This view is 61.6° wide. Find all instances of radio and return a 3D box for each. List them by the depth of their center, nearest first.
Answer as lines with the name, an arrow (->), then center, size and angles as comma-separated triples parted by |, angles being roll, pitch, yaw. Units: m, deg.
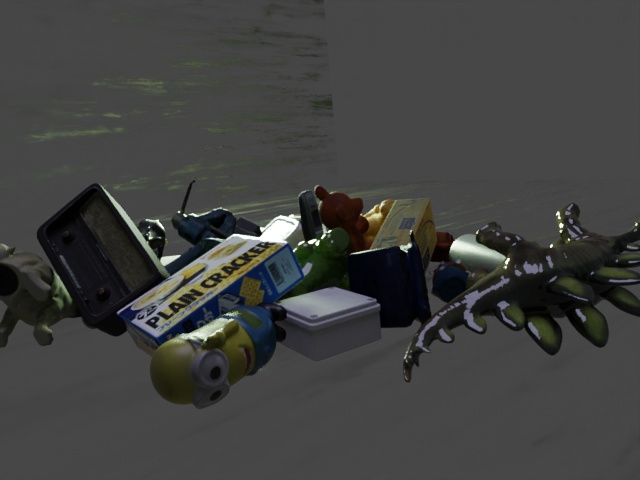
radio -> -0.338, 0.031, 0.843 | 0.131, 0.230, 0.073 | -39, -28, -8

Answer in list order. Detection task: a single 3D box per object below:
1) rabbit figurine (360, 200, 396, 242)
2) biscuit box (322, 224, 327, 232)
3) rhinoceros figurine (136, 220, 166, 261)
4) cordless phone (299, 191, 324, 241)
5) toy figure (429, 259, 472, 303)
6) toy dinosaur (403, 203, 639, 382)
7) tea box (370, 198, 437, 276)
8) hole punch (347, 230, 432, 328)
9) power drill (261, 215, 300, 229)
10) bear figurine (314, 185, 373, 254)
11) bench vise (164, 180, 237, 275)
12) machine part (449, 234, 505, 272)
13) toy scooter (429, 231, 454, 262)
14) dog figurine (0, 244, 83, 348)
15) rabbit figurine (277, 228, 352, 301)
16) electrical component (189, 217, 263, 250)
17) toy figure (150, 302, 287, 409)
rabbit figurine -> 0.106, -0.029, 1.265 | 0.173, 0.121, 0.162 | -7, 5, -8
biscuit box -> -0.007, 0.005, 1.306 | 0.063, 0.059, 0.203 | -6, 10, 1
rhinoceros figurine -> -0.324, 0.023, 0.979 | 0.073, 0.112, 0.190 | 28, 18, -13
cordless phone -> -0.001, -0.003, 0.989 | 0.089, 0.184, 0.146 | -6, 9, 24
toy figure -> 0.207, 0.065, 0.858 | 0.064, 0.057, 0.154 | 3, 6, 11
toy dinosaur -> 0.279, 0.053, 0.684 | 0.471, 0.104, 0.199 | -21, 27, -15
tea box -> 0.146, 0.011, 0.919 | 0.068, 0.098, 0.170 | -1, 36, 27
hole punch -> 0.093, 0.063, 0.734 | 0.092, 0.142, 0.116 | -5, -4, -8
power drill -> -0.108, -0.010, 1.426 | 0.232, 0.085, 0.207 | 1, 19, 46
bear figurine -> 0.062, -0.036, 1.088 | 0.132, 0.195, 0.120 | -31, 50, -19
bench vise -> -0.213, 0.033, 0.953 | 0.240, 0.224, 0.128 | -41, -10, -49
machine part -> 0.294, 0.037, 0.915 | 0.079, 0.079, 0.243 | -8, 11, -15
toy scooter -> 0.203, 0.019, 1.064 | 0.184, 0.075, 0.135 | -9, 5, -40
dog figurine -> -0.449, 0.069, 0.877 | 0.121, 0.172, 0.191 | 6, 17, 2
rabbit figurine -> -0.034, 0.066, 0.830 | 0.159, 0.121, 0.170 | -3, 24, 34
electrical component -> -0.183, 0.014, 1.102 | 0.115, 0.058, 0.134 | 25, 59, 29
toy figure -> -0.110, 0.126, 0.612 | 0.089, 0.082, 0.180 | -13, 10, 30
